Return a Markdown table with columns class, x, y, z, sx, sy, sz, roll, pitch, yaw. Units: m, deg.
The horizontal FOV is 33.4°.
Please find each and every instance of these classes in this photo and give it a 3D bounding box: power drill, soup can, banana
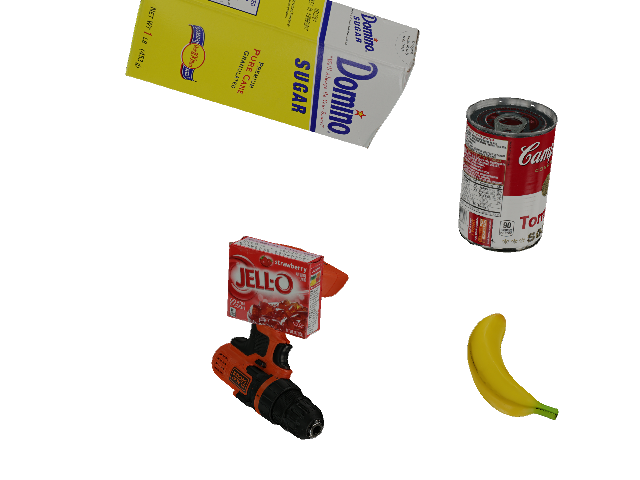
| class | x | y | z | sx | sy | sz | roll | pitch | yaw |
| --- | --- | --- | --- | --- | --- | --- | --- | --- | --- |
| power drill | -0.037 | 0.110 | 1.204 | 0.057 | 0.188 | 0.185 | 14 | 11 | -46 |
| soup can | 0.143 | -0.050 | 0.824 | 0.068 | 0.102 | 0.068 | 0 | 30 | 0 |
| banana | 0.195 | 0.138 | 1.171 | 0.069 | 0.037 | 0.198 | 11 | 27 | -15 |

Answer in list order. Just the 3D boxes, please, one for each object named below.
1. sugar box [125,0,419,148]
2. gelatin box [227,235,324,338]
| class | x | y | z | sx | sy | sz | roll | pitch | yaw |
| --- | --- | --- | --- | --- | --- | --- | --- | --- | --- |
| sugar box | -0.033 | -0.123 | 0.704 | 0.176 | 0.048 | 0.093 | 18 | -32 | -8 |
| gelatin box | -0.042 | 0.042 | 0.968 | 0.089 | 0.073 | 0.030 | 14 | 22 | 28 |
